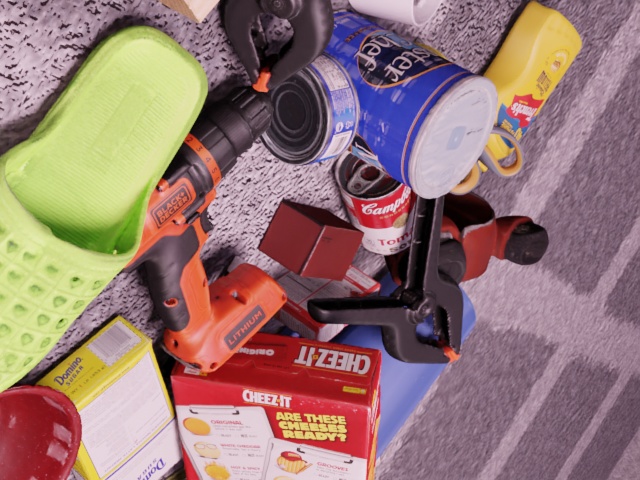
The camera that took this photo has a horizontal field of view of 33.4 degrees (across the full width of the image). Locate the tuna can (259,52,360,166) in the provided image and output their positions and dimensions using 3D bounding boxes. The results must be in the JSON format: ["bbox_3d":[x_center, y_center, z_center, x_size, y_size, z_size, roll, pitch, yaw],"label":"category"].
[{"bbox_3d":[-0.013,-0.100,0.813,0.033,0.086,0.086,-20,134,-44],"label":"tuna can"}]

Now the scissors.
[{"bbox_3d":[0.123,-0.109,1.040,0.096,0.016,0.201,-40,128,22],"label":"scissors"}]

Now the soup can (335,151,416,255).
[{"bbox_3d":[0.057,-0.039,0.996,0.068,0.069,0.102,-47,150,-16],"label":"soup can"}]

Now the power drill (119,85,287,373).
[{"bbox_3d":[-0.086,-0.004,0.809,0.184,0.057,0.187,-42,137,-22],"label":"power drill"}]

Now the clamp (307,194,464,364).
[{"bbox_3d":[0.090,0.048,0.993,0.164,0.036,0.209,-51,137,-4],"label":"clamp"}]

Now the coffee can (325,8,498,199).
[{"bbox_3d":[0.054,-0.110,0.847,0.102,0.140,0.103,-37,145,-31],"label":"coffee can"}]

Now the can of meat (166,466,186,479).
[{"bbox_3d":[-0.111,0.260,1.052,0.101,0.057,0.084,-33,146,-35],"label":"can of meat"}]

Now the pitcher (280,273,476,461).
[{"bbox_3d":[0.048,0.127,1.101,0.242,0.145,0.149,-47,161,-25],"label":"pitcher"}]

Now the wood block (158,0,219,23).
[{"bbox_3d":[-0.052,-0.241,0.611,0.206,0.091,0.090,-53,150,-8],"label":"wood block"}]

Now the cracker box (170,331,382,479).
[{"bbox_3d":[-0.033,0.172,0.927,0.072,0.164,0.214,-75,169,-45],"label":"cracker box"}]

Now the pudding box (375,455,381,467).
[{"bbox_3d":[-0.002,0.244,1.163,0.113,0.090,0.039,-42,148,-23],"label":"pudding box"}]

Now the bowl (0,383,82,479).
[{"bbox_3d":[-0.247,0.153,0.737,0.161,0.055,0.162,-33,143,-30],"label":"bowl"}]

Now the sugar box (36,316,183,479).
[{"bbox_3d":[-0.167,0.149,0.870,0.093,0.048,0.176,-40,150,-26],"label":"sugar box"}]

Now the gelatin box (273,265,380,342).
[{"bbox_3d":[0.002,0.053,0.998,0.089,0.073,0.030,-33,143,-36],"label":"gelatin box"}]

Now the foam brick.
[{"bbox_3d":[-0.006,0.001,0.958,0.078,0.051,0.053,12,107,-60],"label":"foam brick"}]

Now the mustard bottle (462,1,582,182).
[{"bbox_3d":[0.195,-0.145,1.107,0.191,0.058,0.096,-57,149,2],"label":"mustard bottle"}]

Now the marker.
[{"bbox_3d":[-0.098,0.069,0.920,0.121,0.020,0.020,-57,151,0],"label":"marker"}]

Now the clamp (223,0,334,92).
[{"bbox_3d":[-0.014,-0.171,0.723,0.171,0.120,0.039,93,19,-48],"label":"clamp"}]
